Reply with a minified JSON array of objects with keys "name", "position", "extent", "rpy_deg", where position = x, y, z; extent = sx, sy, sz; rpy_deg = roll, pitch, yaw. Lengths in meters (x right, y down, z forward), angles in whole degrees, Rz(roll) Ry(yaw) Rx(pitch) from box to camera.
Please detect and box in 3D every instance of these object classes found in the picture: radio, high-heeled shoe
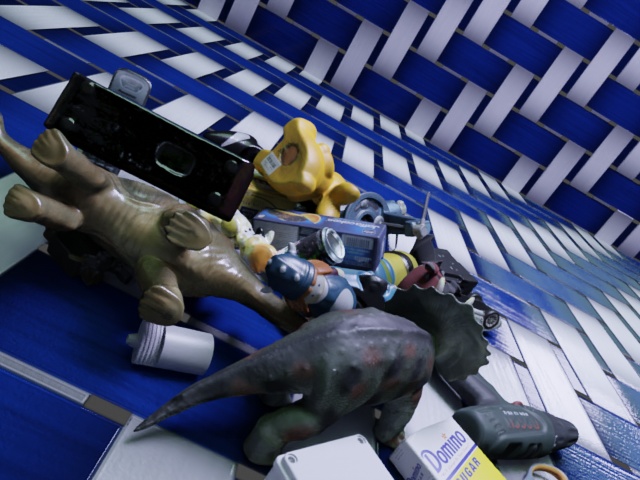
[{"name":"radio","position":[-0.192,-0.101,0.634],"extent":[0.229,0.073,0.131],"rpy_deg":[26,-4,-12]},{"name":"high-heeled shoe","position":[-0.103,-0.118,1.013],"extent":[0.248,0.086,0.145],"rpy_deg":[21,23,-34]}]

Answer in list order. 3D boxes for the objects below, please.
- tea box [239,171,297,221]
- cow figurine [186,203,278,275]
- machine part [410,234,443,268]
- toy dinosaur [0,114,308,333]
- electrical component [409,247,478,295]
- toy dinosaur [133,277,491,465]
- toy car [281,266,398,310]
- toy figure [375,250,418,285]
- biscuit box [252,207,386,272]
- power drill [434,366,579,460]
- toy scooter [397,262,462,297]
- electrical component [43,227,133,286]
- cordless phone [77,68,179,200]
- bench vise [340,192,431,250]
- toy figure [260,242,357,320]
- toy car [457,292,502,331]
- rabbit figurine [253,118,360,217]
[{"name":"tea box","position":[-0.135,-0.082,0.917],"extent":[0.169,0.068,0.098],"rpy_deg":[13,29,-39]},{"name":"cow figurine","position":[-0.125,-0.007,0.786],"extent":[0.167,0.068,0.098],"rpy_deg":[36,12,11]},{"name":"machine part","position":[0.194,0.032,1.012],"extent":[0.039,0.084,0.139],"rpy_deg":[22,18,-6]},{"name":"toy dinosaur","position":[-0.157,0.006,0.576],"extent":[0.471,0.105,0.199],"rpy_deg":[39,1,-10]},{"name":"electrical component","position":[0.255,0.068,1.106],"extent":[0.134,0.058,0.115],"rpy_deg":[10,32,-39]},{"name":"toy dinosaur","position":[0.037,0.123,0.551],"extent":[0.404,0.192,0.131],"rpy_deg":[6,31,-47]},{"name":"toy car","position":[0.021,0.089,0.739],"extent":[0.162,0.109,0.103],"rpy_deg":[11,2,-7]},{"name":"toy figure","position":[0.097,0.061,0.888],"extent":[0.089,0.082,0.180],"rpy_deg":[9,7,31]},{"name":"biscuit box","position":[-0.002,-0.002,0.827],"extent":[0.203,0.059,0.063],"rpy_deg":[10,22,15]},{"name":"power drill","position":[0.240,0.218,0.765],"extent":[0.232,0.086,0.207],"rpy_deg":[6,40,-39]},{"name":"toy scooter","position":[0.167,0.093,0.846],"extent":[0.184,0.135,0.075],"rpy_deg":[8,30,-45]},{"name":"electrical component","position":[-0.265,0.010,0.603],"extent":[0.102,0.045,0.078],"rpy_deg":[43,27,26]},{"name":"cordless phone","position":[-0.244,-0.126,0.731],"extent":[0.146,0.184,0.089],"rpy_deg":[22,20,-19]},{"name":"bench vise","position":[0.122,-0.032,1.018],"extent":[0.223,0.128,0.241],"rpy_deg":[1,7,-38]},{"name":"toy figure","position":[-0.006,0.051,0.575],"extent":[0.058,0.064,0.154],"rpy_deg":[-3,-20,25]},{"name":"toy car","position":[0.254,0.122,0.995],"extent":[0.201,0.056,0.074],"rpy_deg":[19,18,-28]},{"name":"rabbit figurine","position":[-0.001,-0.102,0.908],"extent":[0.163,0.122,0.173],"rpy_deg":[45,6,34]}]
